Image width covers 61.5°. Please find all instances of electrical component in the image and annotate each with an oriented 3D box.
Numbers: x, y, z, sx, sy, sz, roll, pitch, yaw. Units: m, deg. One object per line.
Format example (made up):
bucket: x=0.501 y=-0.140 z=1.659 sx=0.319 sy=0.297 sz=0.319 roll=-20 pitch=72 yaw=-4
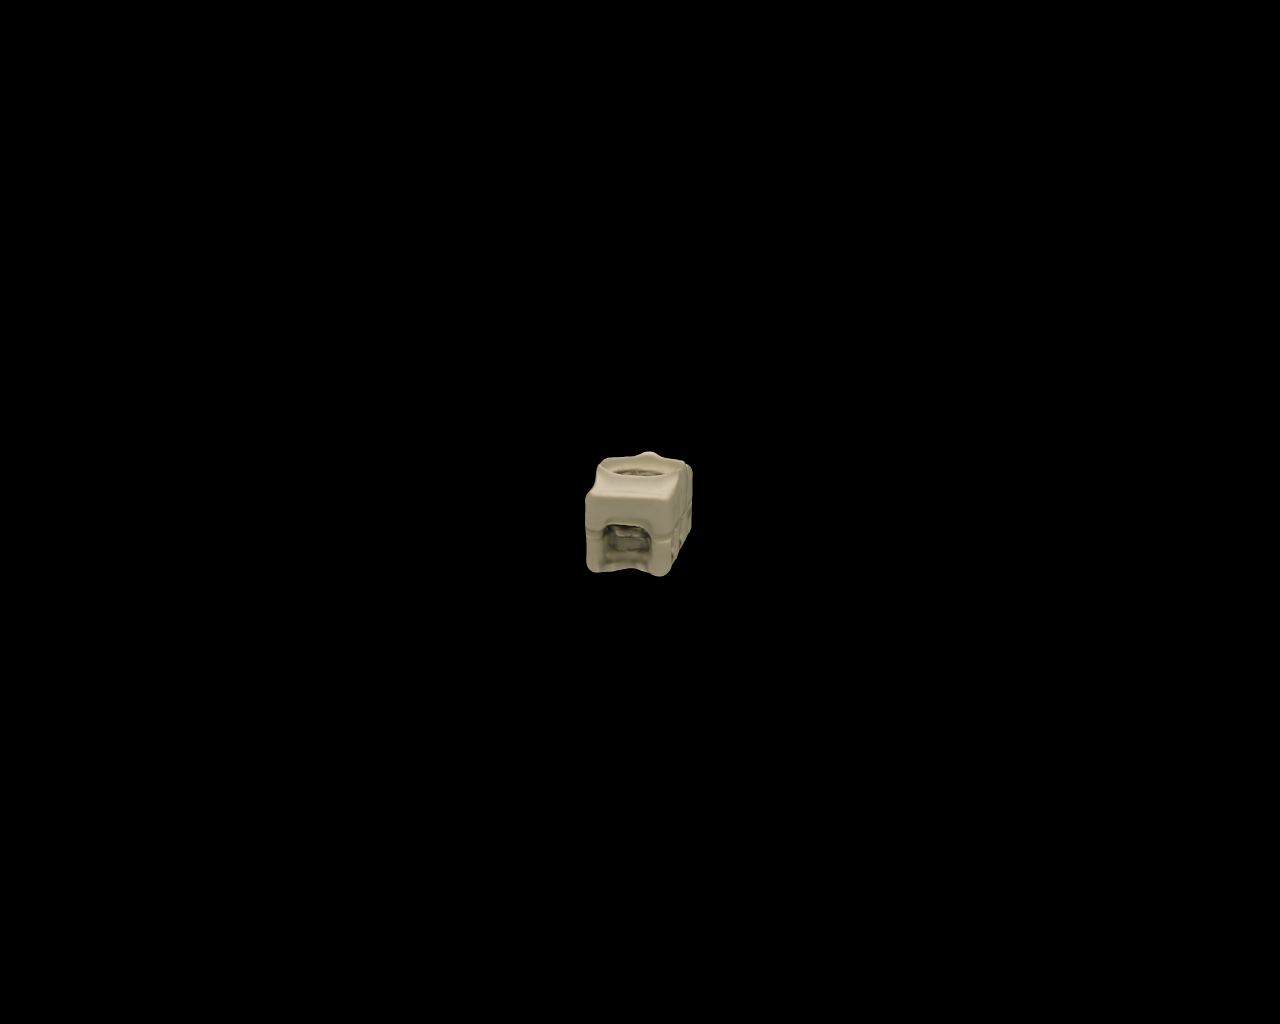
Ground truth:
electrical component: x=0.001 y=-0.003 z=0.650 sx=0.050 sy=0.055 sz=0.090 roll=3 pitch=16 yaw=11
